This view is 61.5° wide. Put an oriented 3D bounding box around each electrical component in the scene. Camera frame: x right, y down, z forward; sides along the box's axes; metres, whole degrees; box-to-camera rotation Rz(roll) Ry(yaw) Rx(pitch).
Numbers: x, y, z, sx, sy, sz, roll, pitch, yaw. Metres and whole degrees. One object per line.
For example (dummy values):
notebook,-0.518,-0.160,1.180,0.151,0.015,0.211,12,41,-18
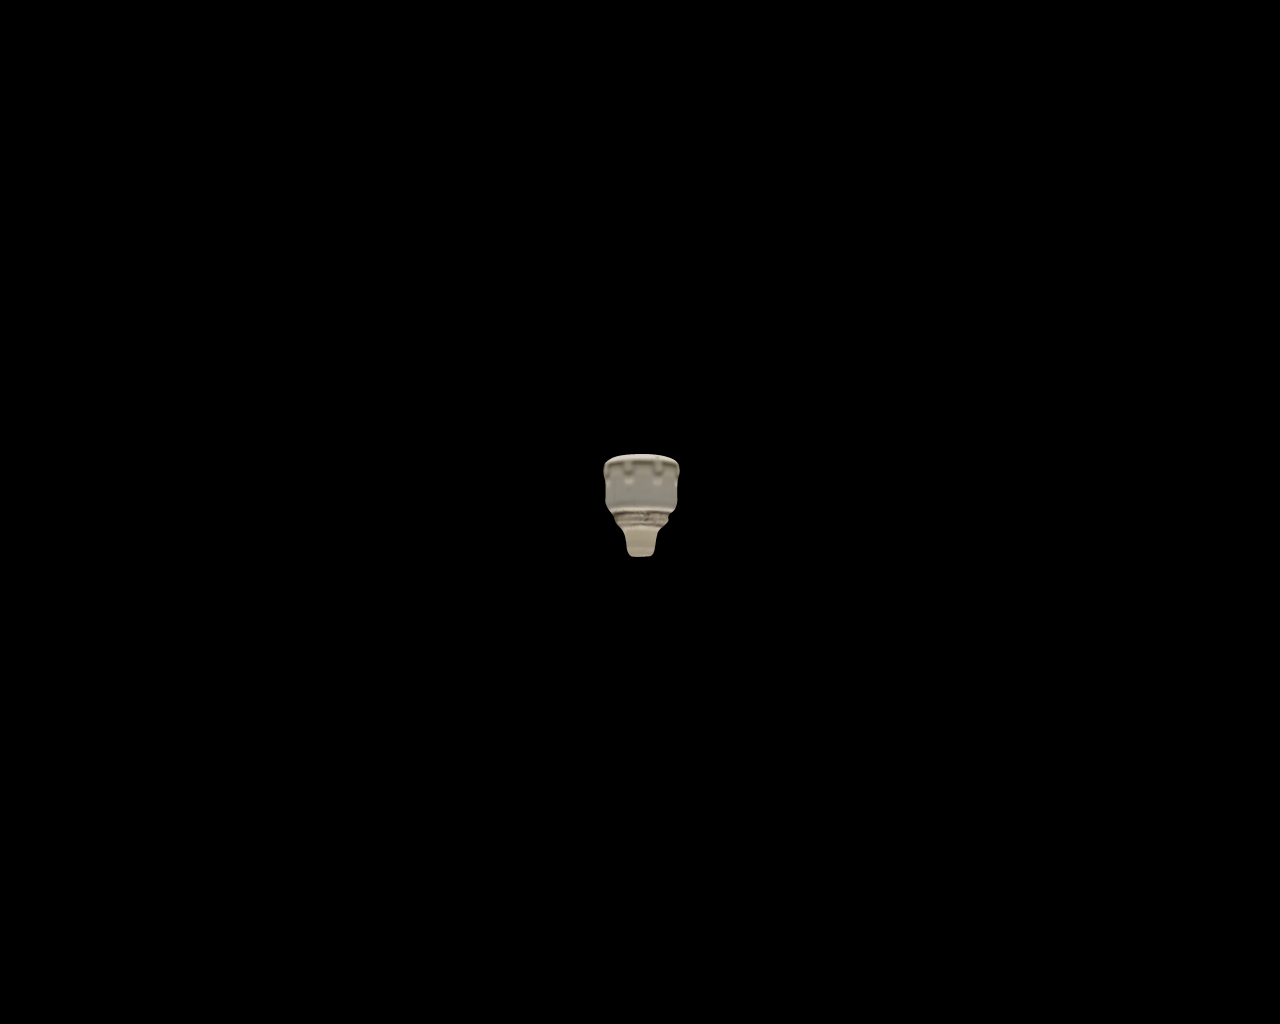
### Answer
electrical component,0.001,-0.003,0.650,0.048,0.062,0.048,0,-7,0
